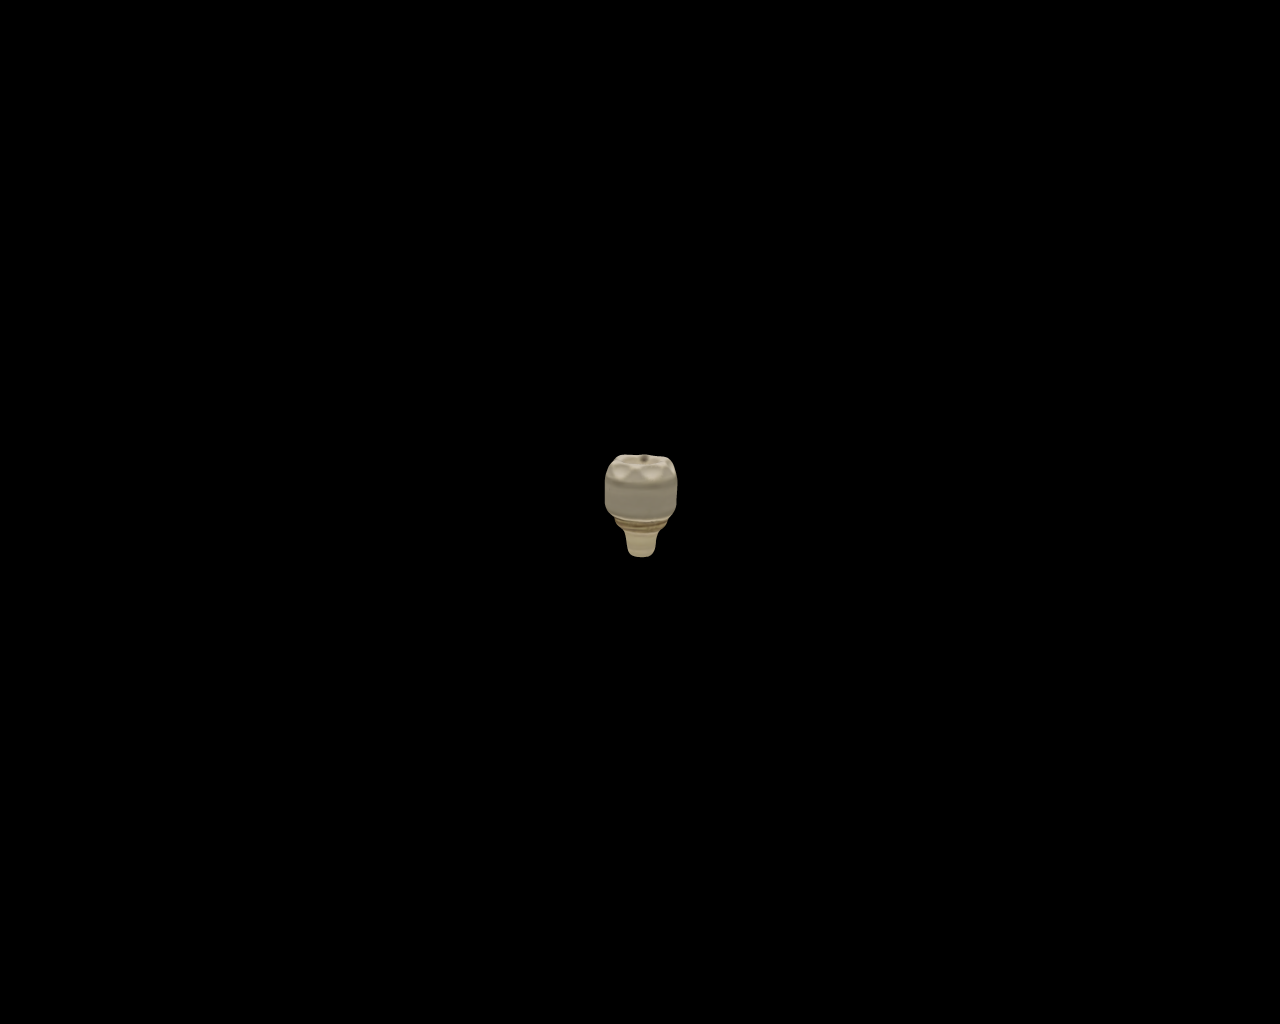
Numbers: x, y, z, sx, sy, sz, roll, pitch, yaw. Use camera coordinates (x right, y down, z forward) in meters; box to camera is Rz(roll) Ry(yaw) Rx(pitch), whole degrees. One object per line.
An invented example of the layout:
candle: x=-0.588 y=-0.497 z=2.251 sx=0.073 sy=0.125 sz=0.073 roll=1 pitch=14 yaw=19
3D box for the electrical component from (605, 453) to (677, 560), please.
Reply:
electrical component: x=0.001 y=-0.003 z=0.650 sx=0.043 sy=0.062 sz=0.043 roll=0 pitch=15 yaw=0
